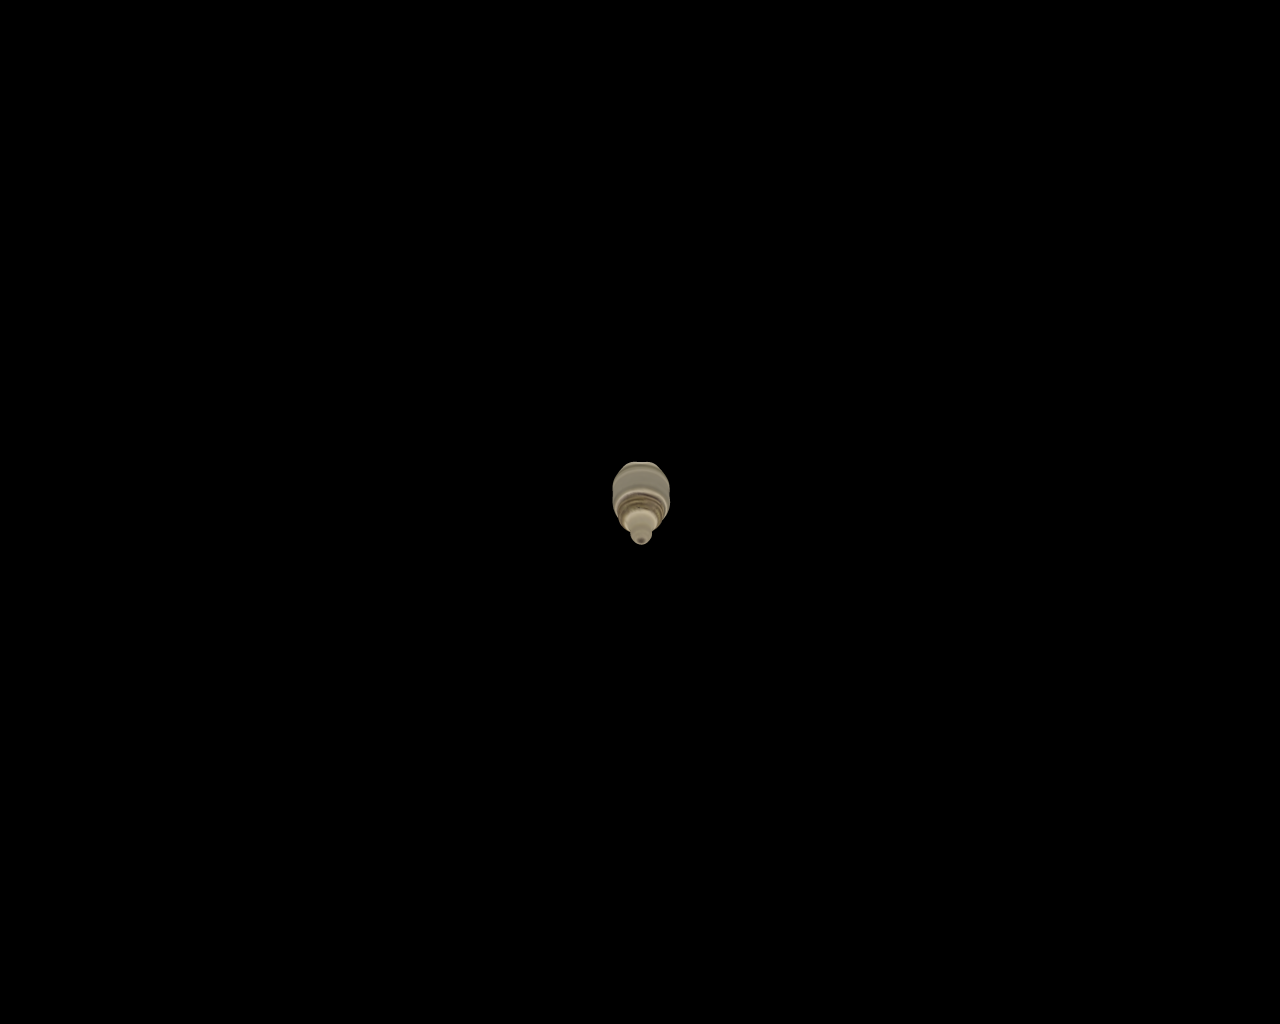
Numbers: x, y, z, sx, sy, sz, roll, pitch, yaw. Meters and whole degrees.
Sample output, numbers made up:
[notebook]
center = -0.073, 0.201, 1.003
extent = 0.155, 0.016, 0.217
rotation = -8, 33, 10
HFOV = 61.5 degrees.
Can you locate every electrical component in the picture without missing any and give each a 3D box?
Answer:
[electrical component]
center = 0.001, -0.003, 0.650
extent = 0.035, 0.035, 0.061
rotation = 0, 40, 0
